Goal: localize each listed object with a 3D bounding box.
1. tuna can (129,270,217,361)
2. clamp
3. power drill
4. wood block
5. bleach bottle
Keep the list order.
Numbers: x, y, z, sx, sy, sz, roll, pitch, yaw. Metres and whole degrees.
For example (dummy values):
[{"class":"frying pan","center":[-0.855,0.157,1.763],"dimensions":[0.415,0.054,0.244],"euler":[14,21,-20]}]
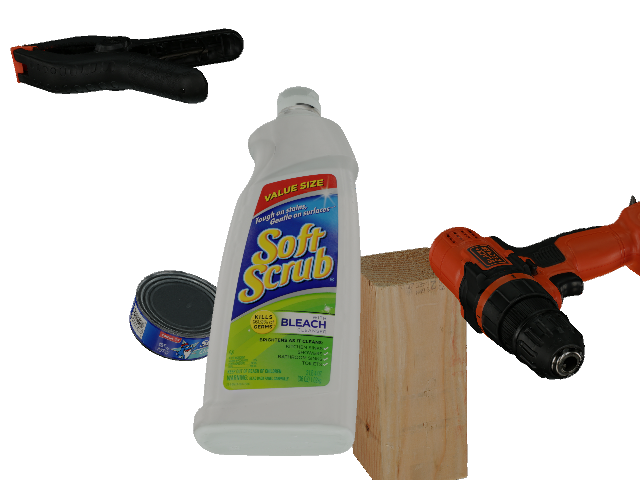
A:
[{"class":"tuna can","center":[-0.126,0.067,0.948],"dimensions":[0.086,0.034,0.086],"euler":[16,34,-11]},{"class":"clamp","center":[-0.142,-0.135,0.798],"dimensions":[0.172,0.039,0.120],"euler":[8,23,17]},{"class":"power drill","center":[0.193,0.029,0.770],"dimensions":[0.187,0.057,0.184],"euler":[-10,28,-16]},{"class":"wood block","center":[0.081,0.121,1.014],"dimensions":[0.090,0.206,0.091],"euler":[-8,18,-17]},{"class":"bleach bottle","center":[-0.025,0.011,0.703],"dimensions":[0.102,0.251,0.068],"euler":[0,-26,1]}]
